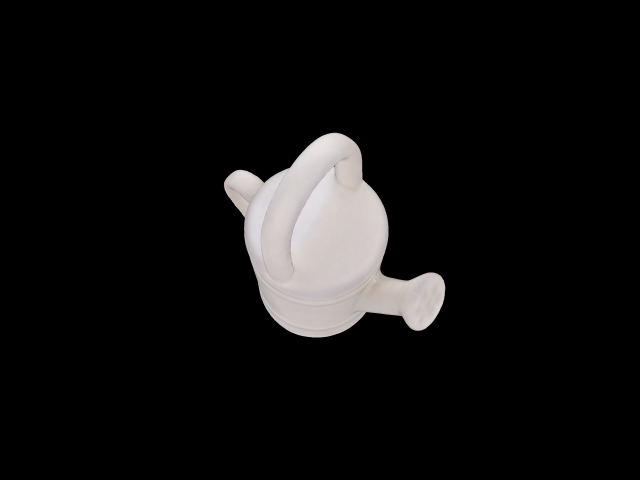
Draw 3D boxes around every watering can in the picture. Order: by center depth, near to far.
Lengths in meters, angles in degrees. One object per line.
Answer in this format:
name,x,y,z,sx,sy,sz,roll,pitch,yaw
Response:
watering can,0.005,0.000,0.401,0.172,0.194,0.101,14,68,6
